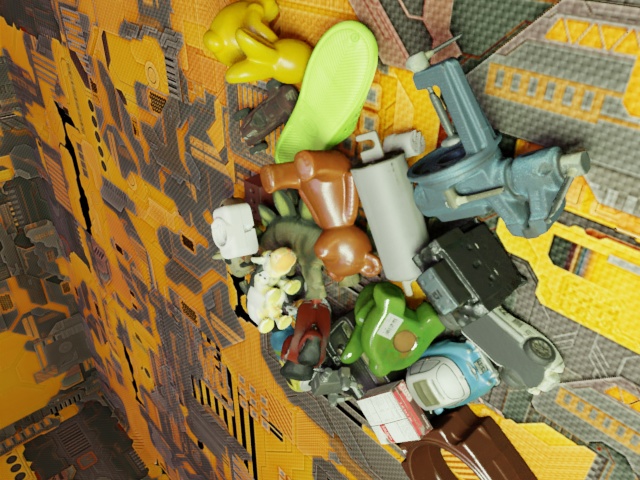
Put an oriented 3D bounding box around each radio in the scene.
[{"bbox_3d":[0.101,0.236,0.972,0.229,0.073,0.131,57,143,11],"label":"radio"}]

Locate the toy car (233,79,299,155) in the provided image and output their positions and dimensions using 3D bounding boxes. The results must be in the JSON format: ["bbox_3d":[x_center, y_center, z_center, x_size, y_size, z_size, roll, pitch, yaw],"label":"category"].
[{"bbox_3d":[-0.100,-0.218,0.969,0.202,0.053,0.089,-19,99,53],"label":"toy car"}]

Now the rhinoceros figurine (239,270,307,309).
[{"bbox_3d":[-0.099,0.103,1.144,0.190,0.073,0.112,-27,87,55],"label":"rhinoceros figurine"}]

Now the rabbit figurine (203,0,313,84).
[{"bbox_3d":[-0.084,-0.301,0.836,0.173,0.162,0.121,31,124,13],"label":"rabbit figurine"}]

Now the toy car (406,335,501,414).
[{"bbox_3d":[0.190,0.215,0.825,0.109,0.103,0.161,60,146,4],"label":"toy car"}]

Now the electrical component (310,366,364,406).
[{"bbox_3d":[0.028,0.262,0.966,0.102,0.078,0.045,-58,39,45],"label":"electrical component"}]

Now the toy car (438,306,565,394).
[{"bbox_3d":[0.243,0.126,0.744,0.202,0.056,0.073,44,133,24],"label":"toy car"}]

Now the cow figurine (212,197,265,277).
[{"bbox_3d":[-0.182,-0.003,1.176,0.127,0.085,0.194,25,130,36],"label":"cow figurine"}]

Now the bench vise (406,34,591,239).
[{"bbox_3d":[0.178,-0.111,0.618,0.224,0.129,0.240,-1,122,61],"label":"bench vise"}]

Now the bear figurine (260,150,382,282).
[{"bbox_3d":[0.007,-0.028,0.788,0.120,0.132,0.195,-7,92,47],"label":"bear figurine"}]

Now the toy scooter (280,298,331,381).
[{"bbox_3d":[-0.023,0.172,0.965,0.183,0.075,0.135,117,164,-61],"label":"toy scooter"}]

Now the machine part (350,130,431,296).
[{"bbox_3d":[0.104,-0.033,0.743,0.079,0.079,0.243,-1,113,52],"label":"machine part"}]

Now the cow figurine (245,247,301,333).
[{"bbox_3d":[-0.087,0.071,0.930,0.098,0.068,0.167,40,128,39],"label":"cow figurine"}]

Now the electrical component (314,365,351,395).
[{"bbox_3d":[0.031,0.276,1.101,0.119,0.048,0.074,19,136,3],"label":"electrical component"}]

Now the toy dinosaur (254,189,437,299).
[{"bbox_3d":[-0.002,-0.003,0.931,0.472,0.105,0.198,5,112,37],"label":"toy dinosaur"}]

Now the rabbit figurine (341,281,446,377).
[{"bbox_3d":[0.105,0.137,0.864,0.170,0.121,0.159,-122,52,-71],"label":"rabbit figurine"}]

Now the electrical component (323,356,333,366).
[{"bbox_3d":[0.015,0.213,1.058,0.021,0.094,0.063,-36,82,21],"label":"electrical component"}]

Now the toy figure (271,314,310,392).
[{"bbox_3d":[-0.056,0.248,1.175,0.180,0.082,0.089,66,165,-15],"label":"toy figure"}]

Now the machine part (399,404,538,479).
[{"bbox_3d":[0.239,0.388,0.882,0.201,0.087,0.201,55,145,12],"label":"machine part"}]

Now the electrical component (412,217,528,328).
[{"bbox_3d":[0.188,0.043,0.694,0.115,0.134,0.058,53,141,13],"label":"electrical component"}]
